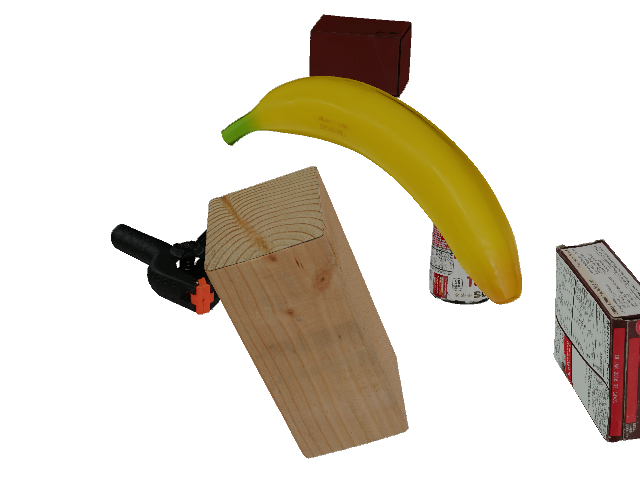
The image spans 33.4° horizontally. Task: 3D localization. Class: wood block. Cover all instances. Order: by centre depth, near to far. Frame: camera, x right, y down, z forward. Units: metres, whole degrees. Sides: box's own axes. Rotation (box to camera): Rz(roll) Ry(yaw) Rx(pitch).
[{"bbox_3d":[-0.008,0.060,0.822,0.090,0.206,0.091,-17,36,10],"label":"wood block"}]

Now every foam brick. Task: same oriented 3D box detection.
[{"bbox_3d":[0.033,-0.154,0.889,0.078,0.051,0.053,8,28,12],"label":"foam brick"}]

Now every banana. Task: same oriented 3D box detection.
[{"bbox_3d":[0.038,-0.042,0.592,0.198,0.070,0.037,32,18,22],"label":"banana"}]

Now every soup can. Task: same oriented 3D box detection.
[{"bbox_3d":[0.152,0.010,1.136,0.068,0.102,0.068,2,16,-1],"label":"soup can"}]

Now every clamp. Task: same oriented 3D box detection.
[{"bbox_3d":[-0.117,0.017,1.000,0.120,0.039,0.172,-15,31,-21],"label":"clamp"}]

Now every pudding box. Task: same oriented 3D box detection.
[{"bbox_3d":[0.185,0.062,0.693,0.039,0.090,0.113,-6,24,-5],"label":"pudding box"}]
